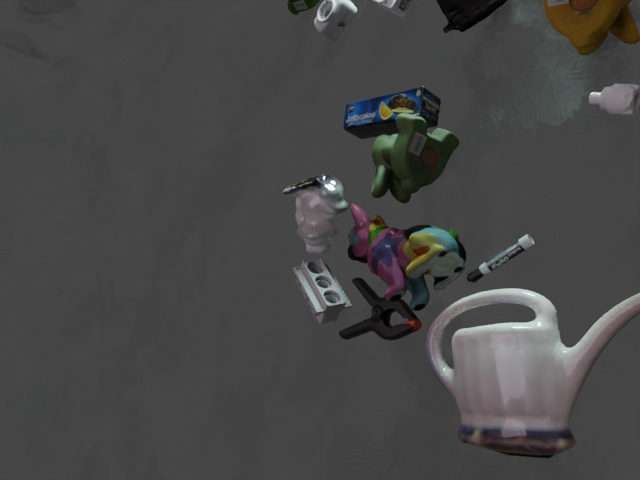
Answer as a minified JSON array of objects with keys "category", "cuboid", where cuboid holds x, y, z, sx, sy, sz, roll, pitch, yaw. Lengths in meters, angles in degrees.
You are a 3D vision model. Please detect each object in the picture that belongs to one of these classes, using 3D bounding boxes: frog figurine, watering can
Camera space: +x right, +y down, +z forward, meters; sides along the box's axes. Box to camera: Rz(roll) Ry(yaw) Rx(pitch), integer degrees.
[{"category":"frog figurine","cuboid":[0.003,-0.055,1.100,0.136,0.124,0.158,-16,103,34]},{"category":"watering can","cuboid":[0.293,0.173,0.695,0.345,0.103,0.227,-15,68,43]}]
